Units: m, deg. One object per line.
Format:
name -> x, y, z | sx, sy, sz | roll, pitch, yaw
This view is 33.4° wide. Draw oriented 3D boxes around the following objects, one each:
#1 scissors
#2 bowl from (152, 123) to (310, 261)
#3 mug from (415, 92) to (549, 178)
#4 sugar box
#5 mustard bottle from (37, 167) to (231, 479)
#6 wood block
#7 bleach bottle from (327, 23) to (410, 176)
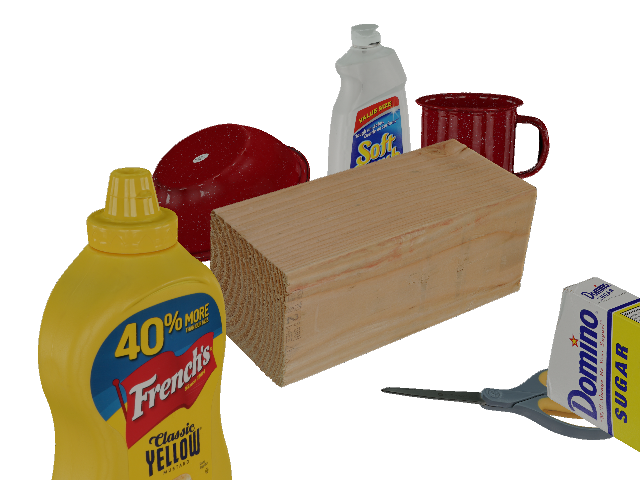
scissors -> 0.159, 0.130, 0.934 | 0.202, 0.016, 0.096 | 13, 29, 9
bowl -> -0.093, -0.053, 0.936 | 0.162, 0.055, 0.162 | -18, 36, 13
mug -> 0.142, -0.083, 0.938 | 0.117, 0.081, 0.093 | 3, 16, 13
sugar box -> 0.236, 0.102, 0.722 | 0.048, 0.093, 0.176 | -15, 30, -38
mustard bottle -> -0.086, 0.061, 0.502 | 0.058, 0.192, 0.096 | 15, 21, 41
wood block -> 0.036, 0.009, 0.724 | 0.205, 0.090, 0.091 | -18, 38, -31
bleach bottle -> 0.048, -0.111, 1.181 | 0.102, 0.251, 0.068 | -10, 25, -12
